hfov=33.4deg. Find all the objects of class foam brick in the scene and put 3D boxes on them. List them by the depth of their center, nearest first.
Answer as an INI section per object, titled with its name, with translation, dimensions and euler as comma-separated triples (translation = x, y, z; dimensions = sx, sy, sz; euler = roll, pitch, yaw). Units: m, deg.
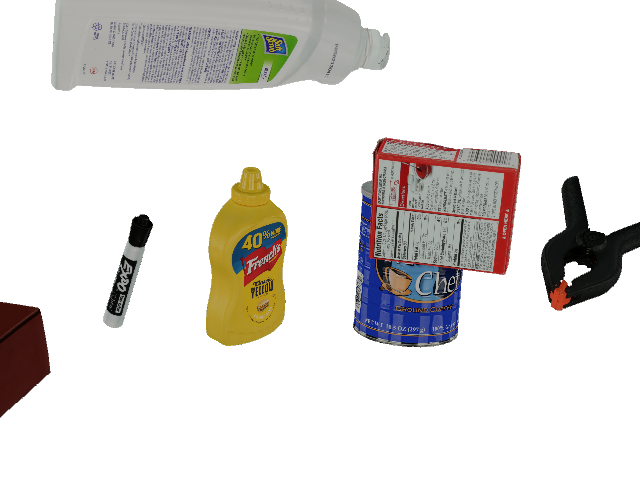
[foam brick]
translation = -0.227, 0.082, 0.713
dimensions = 0.053, 0.051, 0.078
euler = 7, 29, 23

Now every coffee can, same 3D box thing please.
[coffee can]
translation = 0.086, 0.019, 1.019
dimensions = 0.103, 0.140, 0.103
euler = 3, 14, -1

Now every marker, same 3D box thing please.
[marker]
translation = -0.174, 0.028, 0.968
dimensions = 0.020, 0.121, 0.020
euler = 16, 30, -10

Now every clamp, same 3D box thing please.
[clamp]
translation = 0.269, 0.000, 1.091
dimensions = 0.120, 0.039, 0.171
euler = 29, 52, 32

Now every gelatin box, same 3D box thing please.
[gelatin box]
translation = 0.076, -0.021, 0.664
dimensions = 0.089, 0.073, 0.030
euler = 7, 29, 11

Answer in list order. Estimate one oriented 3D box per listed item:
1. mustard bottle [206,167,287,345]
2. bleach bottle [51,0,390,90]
[mustard bottle]
translation = -0.077, 0.013, 1.149
dimensions = 0.096, 0.192, 0.058
euler = -20, 33, -41
[bleach bottle]
translation = -0.073, -0.152, 0.810
dimensions = 0.250, 0.068, 0.103
euler = 4, -33, -14
